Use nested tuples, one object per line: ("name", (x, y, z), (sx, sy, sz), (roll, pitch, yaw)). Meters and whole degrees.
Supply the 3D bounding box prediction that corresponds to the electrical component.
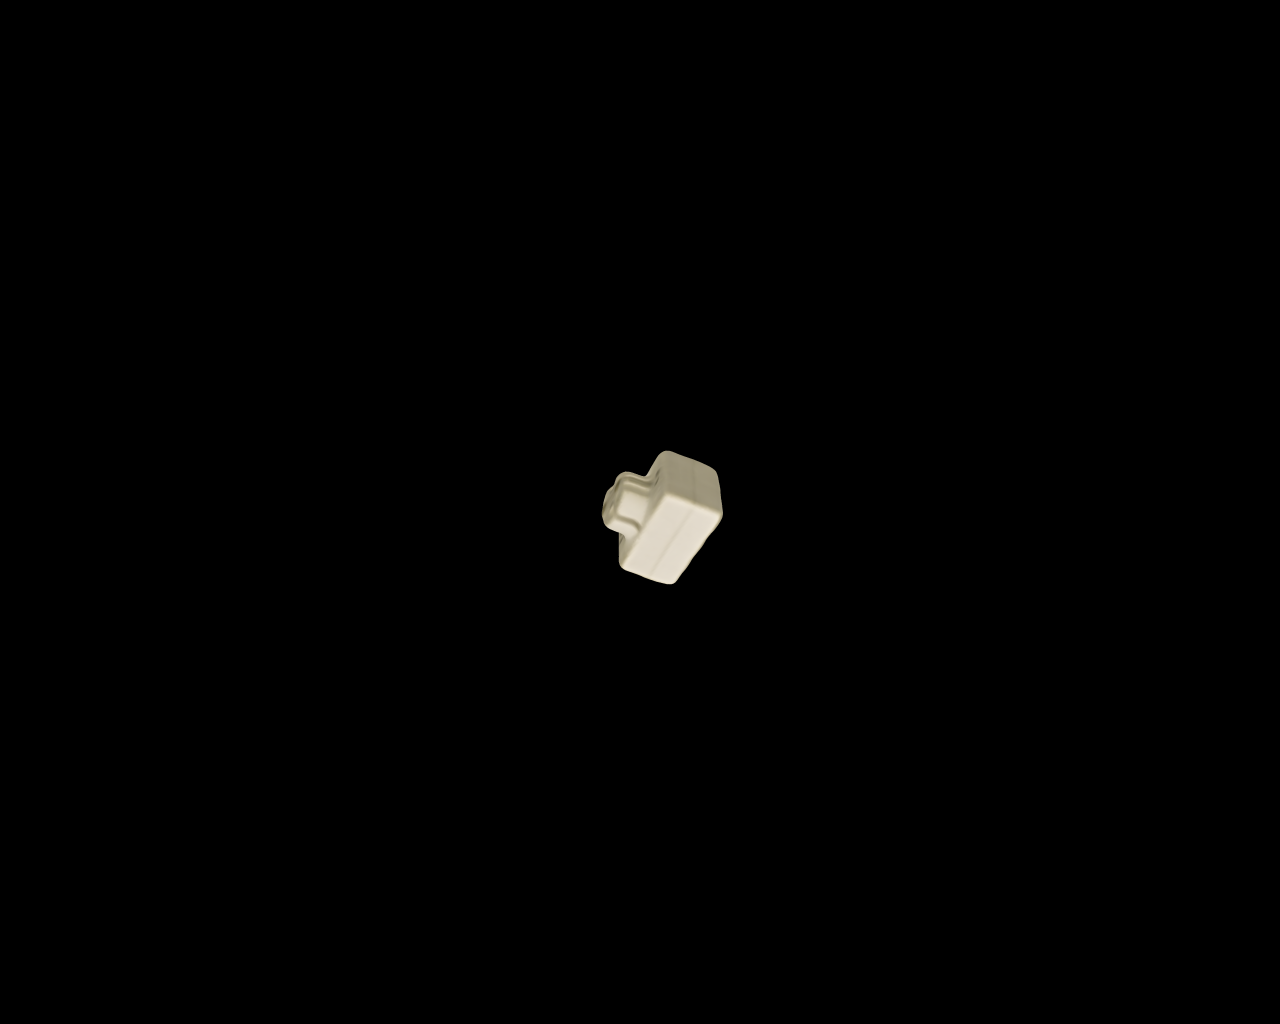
("electrical component", (0.001, -0.003, 0.650), (0.077, 0.065, 0.047), (21, 36, -16))
